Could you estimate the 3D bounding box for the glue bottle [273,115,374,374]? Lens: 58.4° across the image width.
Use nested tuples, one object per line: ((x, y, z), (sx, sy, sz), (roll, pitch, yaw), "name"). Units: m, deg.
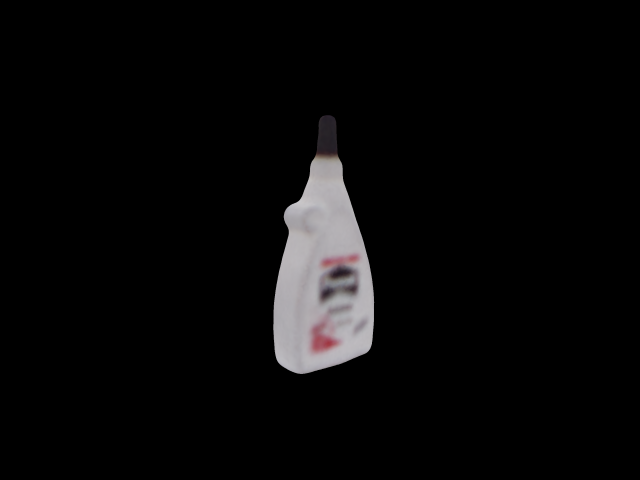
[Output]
((0.004, 0.001, 0.400), (0.078, 0.173, 0.037), (-10, 15, -42), "glue bottle")
